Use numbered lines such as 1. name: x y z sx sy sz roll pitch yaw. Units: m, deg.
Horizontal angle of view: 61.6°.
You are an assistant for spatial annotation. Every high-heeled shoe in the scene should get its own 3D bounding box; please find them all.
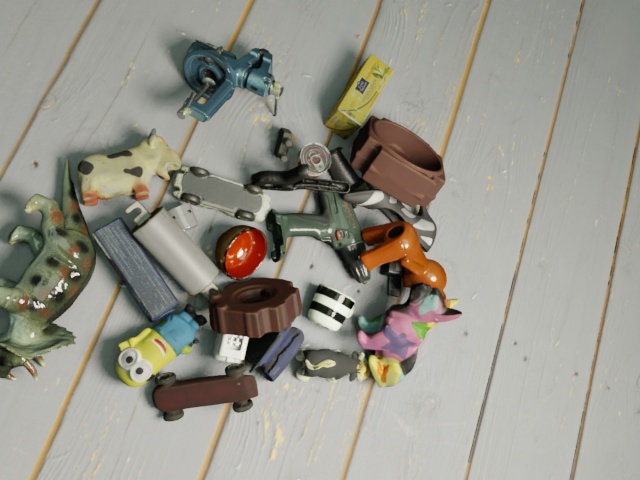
1. high-heeled shoe: 0.157 -0.041 1.202 0.249 0.086 0.145 -1 93 -26

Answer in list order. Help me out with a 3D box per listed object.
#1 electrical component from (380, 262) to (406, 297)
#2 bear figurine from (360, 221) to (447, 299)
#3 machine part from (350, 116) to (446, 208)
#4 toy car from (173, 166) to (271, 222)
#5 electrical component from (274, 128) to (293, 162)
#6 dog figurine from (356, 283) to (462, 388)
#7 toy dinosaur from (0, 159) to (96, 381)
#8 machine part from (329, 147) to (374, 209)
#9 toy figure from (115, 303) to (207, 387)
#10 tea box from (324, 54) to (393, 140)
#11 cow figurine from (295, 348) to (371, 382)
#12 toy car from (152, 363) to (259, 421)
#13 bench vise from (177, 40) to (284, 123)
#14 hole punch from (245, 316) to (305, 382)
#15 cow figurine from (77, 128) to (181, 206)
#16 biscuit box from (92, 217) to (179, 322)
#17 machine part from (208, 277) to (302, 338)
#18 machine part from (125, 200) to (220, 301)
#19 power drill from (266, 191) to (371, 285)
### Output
1. electrical component: 0.177 0.065 1.214 0.075 0.048 0.119 13 75 -16
2. bear figurine: 0.186 0.053 1.147 0.195 0.132 0.120 54 28 -33
3. machine part: 0.173 -0.176 1.178 0.201 0.087 0.201 30 32 -11
4. toy car: -0.202 -0.093 1.108 0.202 0.056 0.073 17 81 -14
5. electrical component: -0.080 -0.207 1.165 0.021 0.094 0.063 10 115 -21
6. dog figurine: 0.193 0.191 1.104 0.219 0.108 0.191 -22 99 16
7. toy dinosaur: -0.480 0.057 0.958 0.192 0.131 0.405 34 67 -24
8. machine part: 0.061 -0.146 1.213 0.084 0.039 0.138 -42 106 -12
9. toy figure: -0.298 0.201 1.010 0.082 0.089 0.180 34 57 22
10. tea box: 0.088 -0.324 1.226 0.068 0.098 0.169 32 70 -12
11. cow figurine: 0.038 0.256 1.106 0.167 0.098 0.068 7 72 -18
12. toy car: -0.214 0.282 1.006 0.202 0.053 0.089 -11 96 5
13. bench vise: -0.199 -0.313 1.102 0.224 0.129 0.240 32 54 -3
14. hole punch: -0.084 0.220 1.065 0.092 0.116 0.142 47 69 -15
15. cow figurine: -0.369 -0.142 1.046 0.195 0.085 0.127 -11 87 -17
16. biscuit box: -0.351 0.059 1.026 0.063 0.059 0.202 -34 92 -22
17. machine part: -0.123 0.124 1.030 0.179 0.179 0.056 -11 109 -20
18. machine part: -0.275 0.022 1.030 0.079 0.079 0.243 -45 110 -20
19. power drill: -0.002 -0.003 1.148 0.207 0.086 0.232 -9 82 -16
